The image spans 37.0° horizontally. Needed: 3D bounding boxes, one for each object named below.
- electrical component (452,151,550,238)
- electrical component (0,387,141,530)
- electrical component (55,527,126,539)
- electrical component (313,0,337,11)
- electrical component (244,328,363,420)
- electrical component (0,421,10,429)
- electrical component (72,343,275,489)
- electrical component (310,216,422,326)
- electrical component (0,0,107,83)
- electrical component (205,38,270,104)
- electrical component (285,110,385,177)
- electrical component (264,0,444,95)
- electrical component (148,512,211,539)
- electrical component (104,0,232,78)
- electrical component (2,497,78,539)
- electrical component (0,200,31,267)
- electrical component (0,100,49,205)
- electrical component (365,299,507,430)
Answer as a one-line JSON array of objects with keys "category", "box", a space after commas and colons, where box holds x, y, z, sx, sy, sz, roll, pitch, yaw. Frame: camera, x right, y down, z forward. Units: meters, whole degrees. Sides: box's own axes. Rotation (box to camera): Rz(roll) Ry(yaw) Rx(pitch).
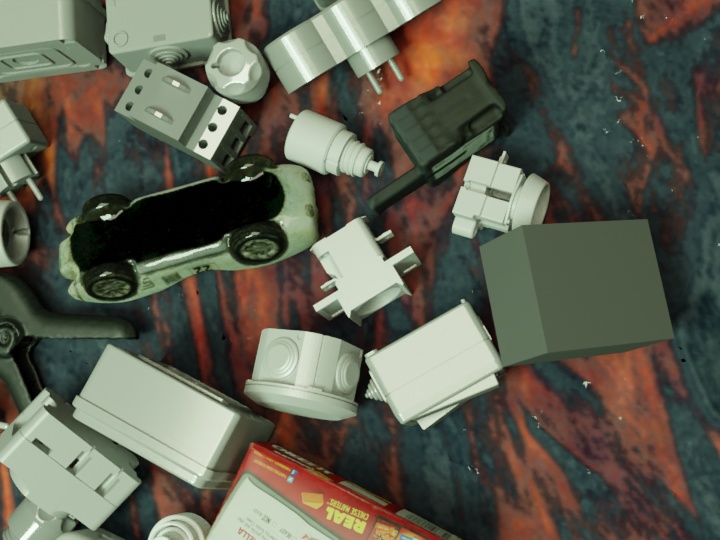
[{"category": "electrical component", "box": [0.103, -0.050, 0.767, 0.055, 0.048, 0.066, 18, 84, 20]}, {"category": "electrical component", "box": [-0.210, 0.138, 0.770, 0.055, 0.050, 0.089, -46, 109, 0]}, {"category": "electrical component", "box": [-0.203, 0.236, 0.766, 0.054, 0.059, 0.095, 22, 85, 13]}, {"category": "electrical component", "box": [-0.012, -0.272, 0.820, 0.109, 0.056, 0.108, -31, 77, 4]}, {"category": "electrical component", "box": [-0.038, 0.074, 0.754, 0.080, 0.080, 0.051, 8, 76, 11]}, {"category": "electrical component", "box": [-0.300, 0.108, 0.796, 0.079, 0.077, 0.044, 9, 82, 11]}, {"category": "electrical component", "box": [-0.127, 0.104, 0.750, 0.109, 0.108, 0.056, 26, 83, 13]}, {"category": "electrical component", "box": [0.000, 0.000, 0.779, 0.081, 0.042, 0.063, -32, 73, 3]}, {"category": "electrical component", "box": [-0.262, -0.189, 0.840, 0.113, 0.078, 0.057, -6, 82, 9]}, {"category": "electrical component", "box": [-0.088, -0.145, 0.809, 0.043, 0.062, 0.043, -2, 80, 10]}, {"category": "electrical component", "box": [-0.019, -0.089, 0.798, 0.078, 0.040, 0.040, 24, 85, 13]}, {"category": "electrical component", "box": [0.005, -0.168, 0.802, 0.138, 0.052, 0.073, -31, 98, 4]}, {"category": "electrical component", "box": [-0.130, 0.194, 0.758, 0.043, 0.062, 0.043, -2, 80, 10]}, {"category": "electrical component", "box": [-0.150, -0.205, 0.837, 0.100, 0.048, 0.099, -8, 79, 9]}, {"category": "electrical component", "box": [-0.241, 0.193, 0.788, 0.043, 0.043, 0.062, 42, 92, 14]}, {"category": "electrical component", "box": [-0.284, -0.027, 0.820, 0.047, 0.055, 0.055, -2, 80, 9]}, {"category": "electrical component", "box": [-0.277, -0.082, 0.841, 0.066, 0.047, 0.076, -32, 90, 4]}, {"category": "electrical component", "box": [0.050, 0.072, 0.747, 0.096, 0.062, 0.061, -30, 77, 4]}]
